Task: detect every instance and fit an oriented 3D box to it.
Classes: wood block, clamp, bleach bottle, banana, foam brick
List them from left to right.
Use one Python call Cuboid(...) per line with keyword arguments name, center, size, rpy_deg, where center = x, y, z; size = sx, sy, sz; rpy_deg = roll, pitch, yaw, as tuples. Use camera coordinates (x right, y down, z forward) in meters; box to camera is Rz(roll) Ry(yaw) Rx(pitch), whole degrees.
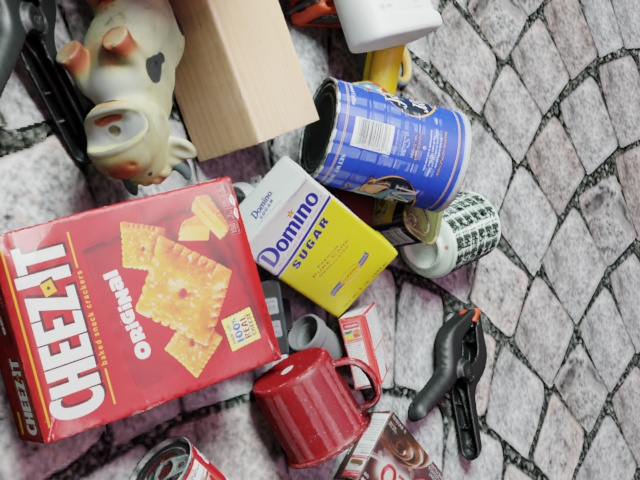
Cuboid(name="clamp", center=(-0.240, -0.165, 0.837), size=(0.164, 0.036, 0.210), rpy_deg=(-3, 80, -73))
Cuboid(name="wood block", center=(-0.091, -0.188, 0.987), size=(0.090, 0.090, 0.206), rpy_deg=(-28, 102, -45))
Cuboid(name="foam brick", center=(0.020, -0.047, 1.100), size=(0.051, 0.053, 0.078), rpy_deg=(28, 63, -38))
Cuboid(name="bleach bottle", center=(0.039, -0.322, 1.087), size=(0.102, 0.068, 0.251), rpy_deg=(-18, 90, -36))
Cuboid(name="banana", center=(0.075, -0.185, 1.163), size=(0.069, 0.037, 0.198), rpy_deg=(26, 76, -57))
Cuboid(name="clamp", center=(0.147, 0.151, 1.200), size=(0.120, 0.039, 0.171), rpy_deg=(33, 55, -44))

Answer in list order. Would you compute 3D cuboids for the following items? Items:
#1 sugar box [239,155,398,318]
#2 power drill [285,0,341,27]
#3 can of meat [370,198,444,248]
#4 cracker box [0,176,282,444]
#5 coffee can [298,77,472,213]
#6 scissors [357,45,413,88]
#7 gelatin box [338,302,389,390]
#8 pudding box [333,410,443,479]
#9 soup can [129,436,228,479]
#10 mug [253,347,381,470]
Cuboid(name="sugar box", center=(-0.007, 0.002, 1.010), size=(0.093, 0.048, 0.176), rpy_deg=(-48, 142, 5))
Cuboid(name="power drill", center=(0.011, -0.325, 1.147), size=(0.184, 0.058, 0.187), rpy_deg=(-10, 86, -43))
Cuboid(name="can of meat", center=(0.084, -0.040, 1.140), size=(0.057, 0.084, 0.102), rpy_deg=(34, 58, -37))
Cuboid(name="cracker box", center=(-0.151, 0.051, 0.857), size=(0.213, 0.072, 0.164), rpy_deg=(-17, 93, -33))
Cuboid(name="coffee can", center=(0.062, -0.091, 1.033), size=(0.140, 0.103, 0.103), rpy_deg=(12, 71, -18))
Cuboid(name="scissors", center=(0.078, -0.263, 1.231), size=(0.096, 0.016, 0.201), rpy_deg=(24, 66, -43))
Cuboid(name="gelatin box", center=(0.045, 0.106, 1.082), size=(0.089, 0.030, 0.073), rpy_deg=(-28, 105, -80))
Cuboid(name="pudding box", center=(0.072, 0.245, 1.102), size=(0.113, 0.039, 0.090), rpy_deg=(51, 50, -26))
Cuboid(name="soup can", center=(-0.104, 0.224, 0.903), size=(0.102, 0.069, 0.068), rpy_deg=(50, 51, -28))
Cuboid(name="mug", center=(0.000, 0.149, 0.997), size=(0.081, 0.117, 0.093), rpy_deg=(61, 15, -11))
